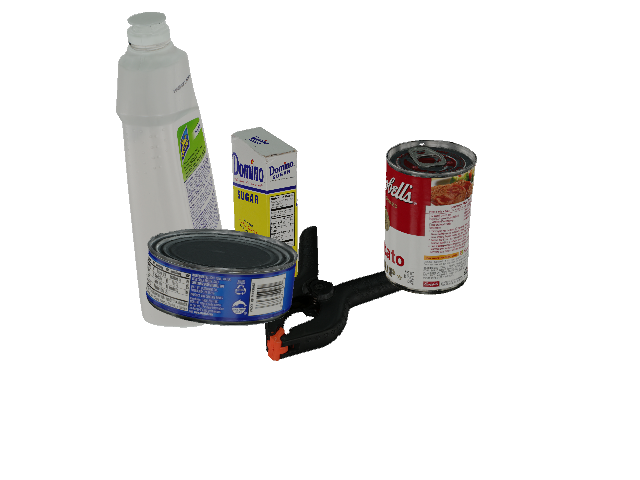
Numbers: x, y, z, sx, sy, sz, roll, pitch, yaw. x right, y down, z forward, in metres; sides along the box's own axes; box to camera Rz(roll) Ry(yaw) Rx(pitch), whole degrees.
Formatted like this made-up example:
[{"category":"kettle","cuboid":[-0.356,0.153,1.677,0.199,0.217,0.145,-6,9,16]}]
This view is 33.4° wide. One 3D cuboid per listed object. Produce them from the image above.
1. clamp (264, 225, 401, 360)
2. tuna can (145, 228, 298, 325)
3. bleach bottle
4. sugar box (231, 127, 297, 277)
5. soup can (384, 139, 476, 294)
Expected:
[{"category":"clamp","cuboid":[-0.007,0.048,1.031,0.120,0.039,0.171,27,43,30]},{"category":"tuna can","cuboid":[-0.057,0.020,0.612,0.086,0.034,0.086,6,14,-2]},{"category":"bleach bottle","cuboid":[-0.119,-0.058,0.845,0.068,0.251,0.102,2,31,8]},{"category":"sugar box","cuboid":[-0.063,-0.030,1.204,0.048,0.176,0.093,-15,28,-25]},{"category":"soup can","cuboid":[0.083,-0.018,0.822,0.068,0.102,0.068,0,27,0]}]
